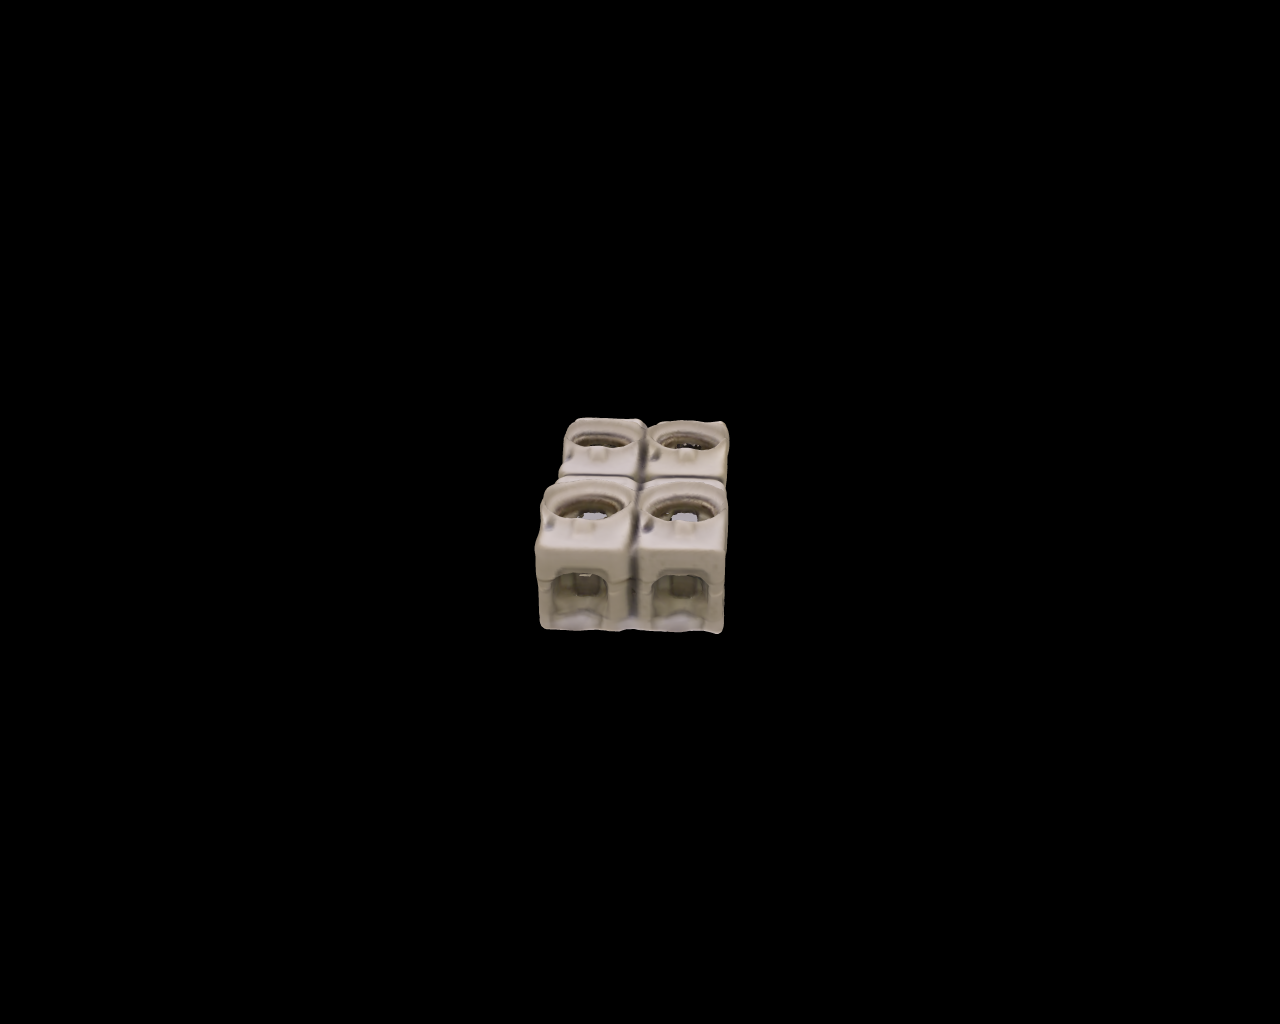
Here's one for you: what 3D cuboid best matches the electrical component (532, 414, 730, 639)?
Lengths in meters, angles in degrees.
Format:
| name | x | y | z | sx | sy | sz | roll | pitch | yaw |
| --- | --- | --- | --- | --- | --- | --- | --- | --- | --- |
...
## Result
| name | x | y | z | sx | sy | sz | roll | pitch | yaw |
| --- | --- | --- | --- | --- | --- | --- | --- | --- | --- |
| electrical component | 0.001 | -0.003 | 0.650 | 0.105 | 0.060 | 0.186 | 2 | 27 | 3 |
